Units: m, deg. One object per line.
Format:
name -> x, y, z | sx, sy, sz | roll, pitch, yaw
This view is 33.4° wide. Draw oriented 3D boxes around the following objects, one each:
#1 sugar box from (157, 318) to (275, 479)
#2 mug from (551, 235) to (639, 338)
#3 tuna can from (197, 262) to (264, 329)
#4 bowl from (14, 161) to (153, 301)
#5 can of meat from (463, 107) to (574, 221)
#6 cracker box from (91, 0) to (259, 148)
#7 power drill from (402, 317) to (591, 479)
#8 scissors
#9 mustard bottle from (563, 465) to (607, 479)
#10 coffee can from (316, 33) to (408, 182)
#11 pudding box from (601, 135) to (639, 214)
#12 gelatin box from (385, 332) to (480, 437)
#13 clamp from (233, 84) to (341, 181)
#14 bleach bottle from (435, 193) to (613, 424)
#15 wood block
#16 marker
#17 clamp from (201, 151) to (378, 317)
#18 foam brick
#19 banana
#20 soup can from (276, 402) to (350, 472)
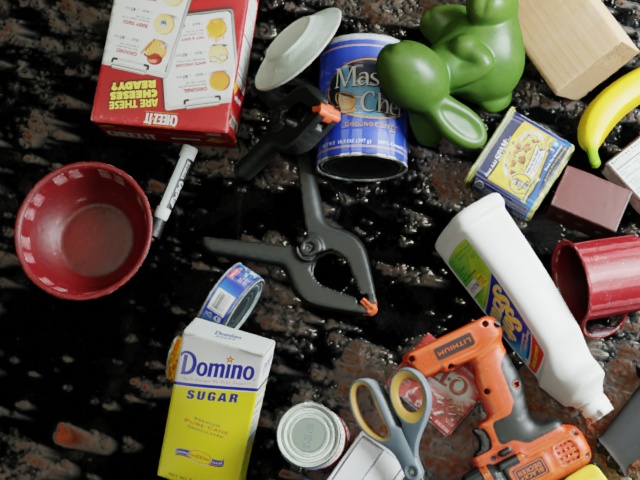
sugar box -> -0.111, 0.179, 1.126 | 0.093, 0.048, 0.176 | 15, 111, 10
mug -> 0.301, 0.051, 1.127 | 0.081, 0.093, 0.117 | -9, 112, -10
tuna can -> -0.097, 0.069, 1.169 | 0.034, 0.086, 0.086 | 33, 83, 11
bowl -> -0.264, -0.006, 1.222 | 0.162, 0.055, 0.162 | -2, 77, 7
can of meat -> 0.221, -0.082, 1.181 | 0.084, 0.057, 0.102 | 32, 83, 11
cracker box -> -0.165, -0.223, 1.254 | 0.164, 0.072, 0.213 | 6, 79, 9
power drill -> 0.159, 0.187, 1.099 | 0.184, 0.057, 0.188 | -27, 84, -1
scissors -> 0.104, 0.215, 1.068 | 0.096, 0.016, 0.202 | -43, 72, 21
mustard bottle -> 0.222, 0.315, 1.087 | 0.191, 0.058, 0.096 | -30, 75, -1
coffee can -> 0.048, -0.146, 1.193 | 0.103, 0.103, 0.140 | 0, 77, 7
pudding box -> 0.379, -0.066, 1.167 | 0.090, 0.039, 0.113 | -38, 74, -2
gelatin box -> 0.127, 0.155, 1.150 | 0.089, 0.030, 0.073 | 40, 84, 12
clamp -> -0.037, -0.139, 1.192 | 0.172, 0.039, 0.120 | -16, 67, 48
bleach bottle -> 0.223, 0.078, 1.120 | 0.068, 0.103, 0.251 | -29, 75, -22
wood block -> 0.251, -0.266, 1.189 | 0.090, 0.090, 0.206 | -39, 74, 25
marker -> -0.174, -0.054, 1.241 | 0.020, 0.020, 0.121 | 20, 80, 11
clamp -> -0.008, 0.001, 1.199 | 0.210, 0.036, 0.164 | 37, 85, 14
foam brick -> 0.292, -0.039, 1.164 | 0.078, 0.053, 0.051 | 24, 81, 12
banana -> 0.354, -0.156, 1.189 | 0.197, 0.037, 0.070 | -39, 65, -7
soup can -> -0.007, 0.207, 1.117 | 0.068, 0.102, 0.068 | -2, 76, 6
